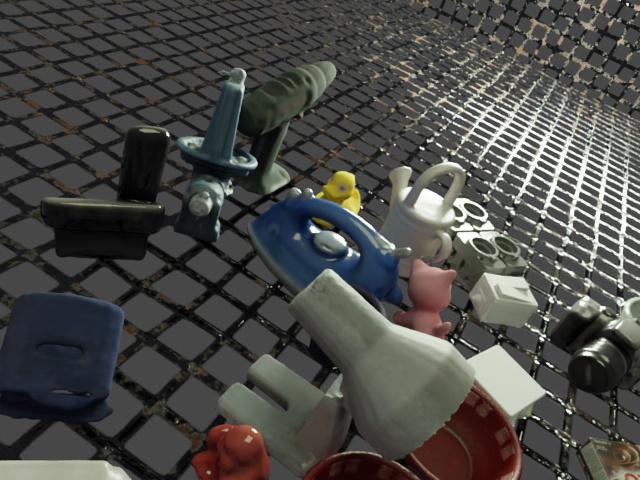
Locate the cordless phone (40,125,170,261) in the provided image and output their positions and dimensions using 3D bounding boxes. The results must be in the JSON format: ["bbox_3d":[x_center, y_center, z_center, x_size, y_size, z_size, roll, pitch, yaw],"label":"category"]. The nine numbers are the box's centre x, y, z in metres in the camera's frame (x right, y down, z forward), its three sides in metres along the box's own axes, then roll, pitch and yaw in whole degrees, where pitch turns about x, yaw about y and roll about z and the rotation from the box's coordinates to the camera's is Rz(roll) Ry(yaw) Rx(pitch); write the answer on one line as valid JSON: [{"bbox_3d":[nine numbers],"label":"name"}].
[{"bbox_3d":[-0.262,-0.069,0.708,0.148,0.185,0.094,-1,42,-30],"label":"cordless phone"}]

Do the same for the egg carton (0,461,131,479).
[{"bbox_3d":[-0.222,0.228,0.443,0.151,0.069,0.107,7,38,-21],"label":"egg carton"}]

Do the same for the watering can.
[{"bbox_3d":[0.157,-0.046,0.907,0.172,0.194,0.101,42,39,24],"label":"watering can"}]

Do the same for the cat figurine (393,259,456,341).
[{"bbox_3d":[0.152,0.092,0.791,0.067,0.117,0.127,13,37,-15],"label":"cat figurine"}]

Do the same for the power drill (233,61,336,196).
[{"bbox_3d":[-0.068,-0.187,0.950,0.075,0.208,0.230,33,36,14],"label":"power drill"}]

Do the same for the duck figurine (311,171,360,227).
[{"bbox_3d":[0.034,-0.077,0.972,0.105,0.086,0.077,-18,52,-43],"label":"duck figurine"}]

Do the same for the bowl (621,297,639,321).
[{"bbox_3d":[0.565,0.178,0.952,0.168,0.074,0.167,15,36,-11],"label":"bowl"}]

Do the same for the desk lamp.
[{"bbox_3d":[0.019,0.142,0.567,0.203,0.213,0.118,32,36,13],"label":"desk lamp"}]

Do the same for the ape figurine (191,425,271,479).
[{"bbox_3d":[-0.078,0.205,0.536,0.076,0.092,0.078,18,35,-7],"label":"ape figurine"}]

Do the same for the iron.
[{"bbox_3d":[0.007,0.003,0.804,0.257,0.141,0.119,36,37,17],"label":"iron"}]

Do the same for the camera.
[{"bbox_3d":[0.424,0.162,0.869,0.137,0.101,0.143,-17,52,-43],"label":"camera"}]

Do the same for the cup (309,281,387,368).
[{"bbox_3d":[0.026,0.122,0.700,0.092,0.095,0.117,11,37,-17],"label":"cup"}]

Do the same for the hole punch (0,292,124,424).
[{"bbox_3d":[-0.249,0.114,0.557,0.109,0.091,0.101,10,37,-18],"label":"hole punch"}]

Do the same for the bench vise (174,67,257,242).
[{"bbox_3d":[-0.136,-0.117,0.811,0.122,0.219,0.207,4,39,-25],"label":"bench vise"}]
